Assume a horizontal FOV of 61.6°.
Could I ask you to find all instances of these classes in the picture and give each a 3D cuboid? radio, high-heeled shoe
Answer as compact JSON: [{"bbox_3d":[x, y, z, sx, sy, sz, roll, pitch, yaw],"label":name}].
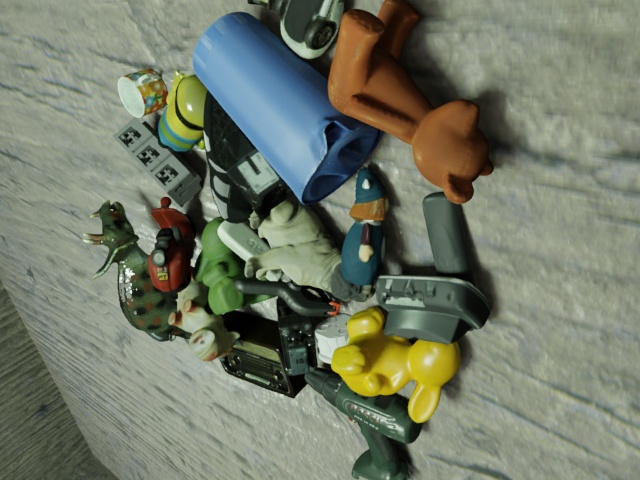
[{"bbox_3d":[-0.122,0.227,1.087,0.230,0.073,0.131,7,122,43],"label":"radio"},{"bbox_3d":[-0.150,-0.128,0.845,0.145,0.086,0.248,30,142,48],"label":"high-heeled shoe"}]

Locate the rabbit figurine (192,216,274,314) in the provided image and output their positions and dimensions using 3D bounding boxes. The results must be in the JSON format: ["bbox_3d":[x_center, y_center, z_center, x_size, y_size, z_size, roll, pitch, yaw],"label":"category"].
[{"bbox_3d":[-0.167,0.043,0.993,0.159,0.121,0.170,-22,83,58],"label":"rabbit figurine"}]

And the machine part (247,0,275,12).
[{"bbox_3d":[-0.100,-0.342,0.673,0.139,0.039,0.084,31,144,23],"label":"machine part"}]

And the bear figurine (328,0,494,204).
[{"bbox_3d":[0.105,-0.139,0.552,0.196,0.120,0.131,38,135,16],"label":"bear figurine"}]

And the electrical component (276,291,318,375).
[{"bbox_3d":[-0.040,0.160,0.914,0.134,0.058,0.114,-107,8,-58],"label":"electrical component"}]

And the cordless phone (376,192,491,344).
[{"bbox_3d":[0.133,0.033,0.698,0.147,0.089,0.184,-1,106,47],"label":"cordless phone"}]

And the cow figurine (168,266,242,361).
[{"bbox_3d":[-0.222,0.153,1.038,0.085,0.195,0.127,-43,127,19],"label":"cow figurine"}]

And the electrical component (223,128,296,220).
[{"bbox_3d":[-0.090,-0.096,0.748,0.119,0.075,0.047,50,177,20],"label":"electrical component"}]

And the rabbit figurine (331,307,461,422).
[{"bbox_3d":[0.124,0.185,0.781,0.173,0.122,0.162,-16,109,31],"label":"rabbit figurine"}]

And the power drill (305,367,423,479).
[{"bbox_3d":[0.081,0.337,0.969,0.232,0.086,0.207,8,115,39],"label":"power drill"}]

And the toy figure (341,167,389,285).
[{"bbox_3d":[0.061,-0.019,0.716,0.064,0.058,0.154,22,107,53],"label":"toy figure"}]

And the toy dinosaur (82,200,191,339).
[{"bbox_3d":[-0.365,0.114,1.143,0.131,0.192,0.404,28,135,51],"label":"toy dinosaur"}]

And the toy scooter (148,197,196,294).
[{"bbox_3d":[-0.278,0.000,0.998,0.075,0.184,0.135,-2,139,4],"label":"toy scooter"}]

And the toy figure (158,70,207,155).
[{"bbox_3d":[-0.205,-0.192,0.850,0.180,0.082,0.089,-35,61,49],"label":"toy figure"}]

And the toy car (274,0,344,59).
[{"bbox_3d":[0.005,-0.294,0.588,0.073,0.056,0.201,49,140,16],"label":"toy car"}]

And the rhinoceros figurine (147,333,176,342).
[{"bbox_3d":[-0.384,0.205,1.337,0.112,0.073,0.190,53,142,3],"label":"rhinoceros figurine"}]

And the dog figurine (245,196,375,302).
[{"bbox_3d":[-0.001,-0.001,0.804,0.191,0.121,0.172,6,95,7],"label":"dog figurine"}]
